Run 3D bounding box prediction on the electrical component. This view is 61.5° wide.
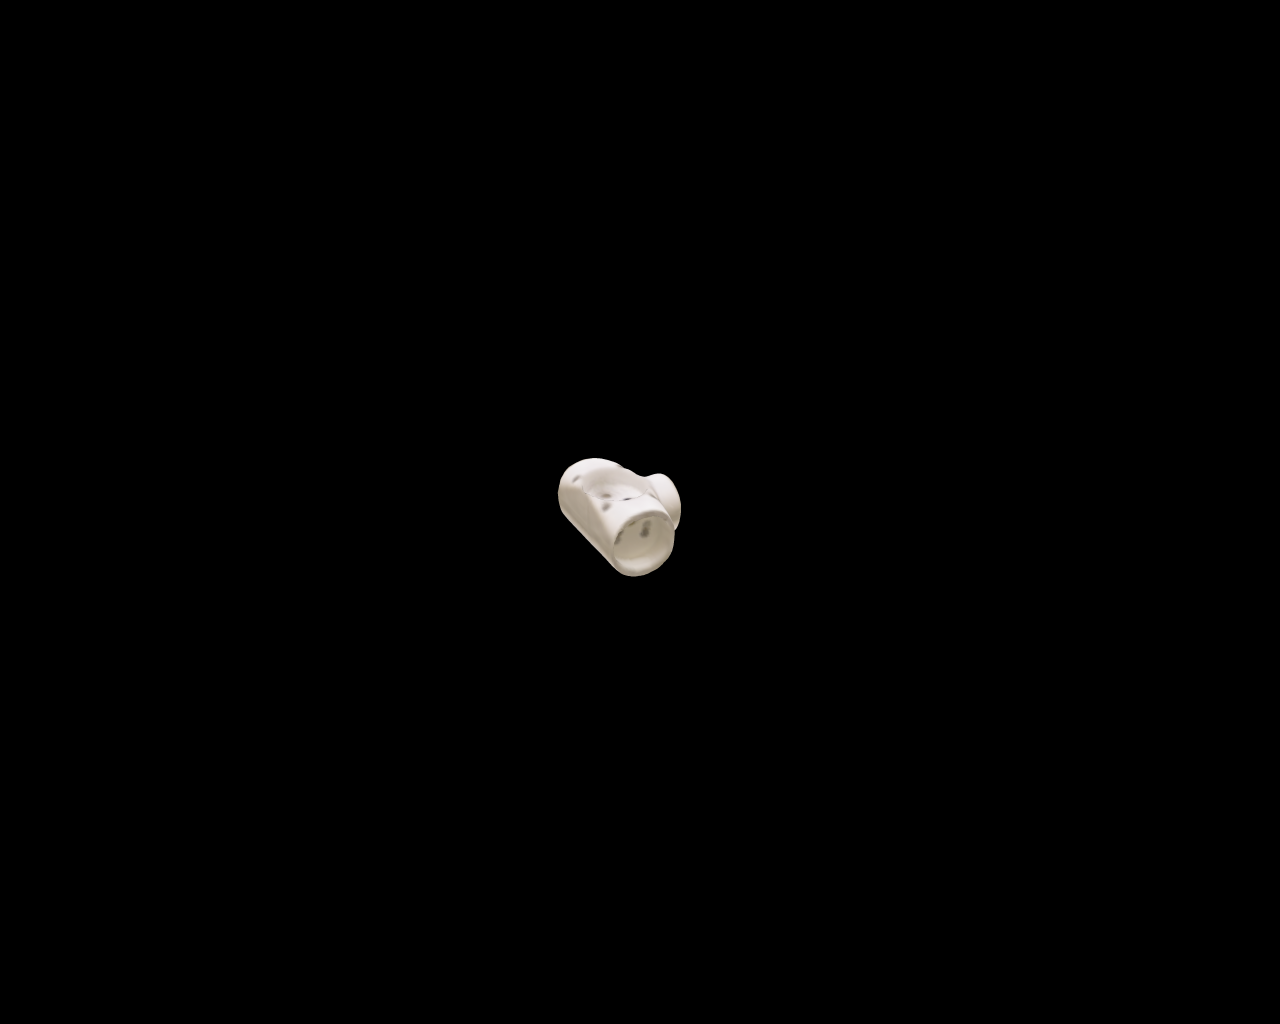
[{"bbox_3d":[0.001,-0.003,0.650,0.079,0.044,0.077,-14,32,-24],"label":"electrical component"}]
